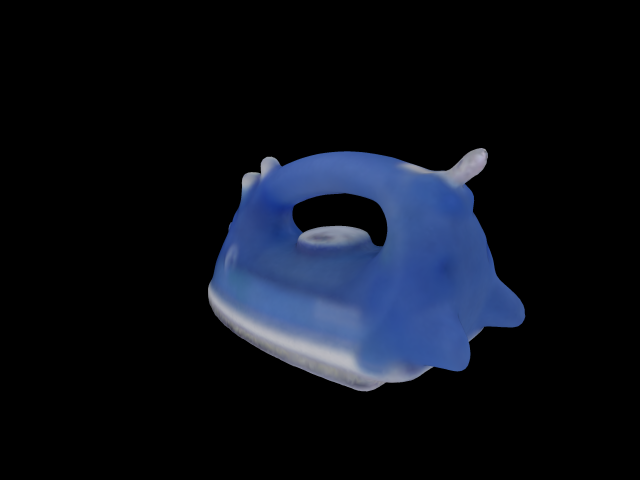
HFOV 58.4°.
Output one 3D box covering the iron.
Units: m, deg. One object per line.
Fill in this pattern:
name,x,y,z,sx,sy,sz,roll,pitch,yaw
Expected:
iron,0.004,0.001,0.400,0.257,0.141,0.119,11,17,38
